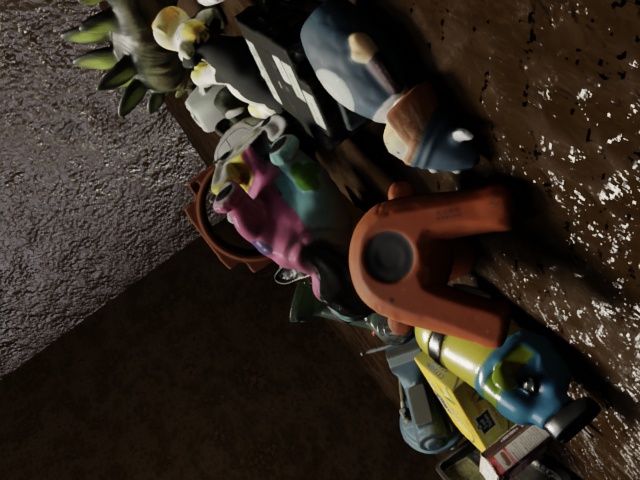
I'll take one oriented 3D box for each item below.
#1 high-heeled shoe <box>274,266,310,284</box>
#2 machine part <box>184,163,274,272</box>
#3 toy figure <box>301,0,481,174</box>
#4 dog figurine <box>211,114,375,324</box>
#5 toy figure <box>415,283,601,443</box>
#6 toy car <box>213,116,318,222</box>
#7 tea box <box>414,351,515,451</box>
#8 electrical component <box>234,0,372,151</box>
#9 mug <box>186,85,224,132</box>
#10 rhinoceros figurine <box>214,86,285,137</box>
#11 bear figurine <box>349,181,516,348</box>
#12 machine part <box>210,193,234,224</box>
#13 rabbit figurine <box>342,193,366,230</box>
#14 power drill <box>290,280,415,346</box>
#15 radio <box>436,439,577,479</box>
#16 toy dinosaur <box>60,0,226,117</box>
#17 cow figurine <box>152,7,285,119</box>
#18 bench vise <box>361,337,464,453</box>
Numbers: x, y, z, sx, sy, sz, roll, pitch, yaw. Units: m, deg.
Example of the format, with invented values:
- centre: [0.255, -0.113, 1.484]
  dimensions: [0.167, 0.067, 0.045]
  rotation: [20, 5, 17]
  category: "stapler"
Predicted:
- centre: [-0.027, 0.043, 1.078]
  dimensions: [0.086, 0.145, 0.249]
  rotation: [53, 174, -4]
  category: "high-heeled shoe"
- centre: [-0.121, -0.060, 0.956]
  dimensions: [0.201, 0.201, 0.087]
  rotation: [55, 180, -10]
  category: "machine part"
- centre: [0.050, -0.102, 0.383]
  dimensions: [0.154, 0.058, 0.064]
  rotation: [50, -150, 7]
  category: "toy figure"
- centre: [-0.007, -0.011, 0.569]
  dimensions: [0.219, 0.108, 0.192]
  rotation: [48, -171, -25]
  category: "dog figurine"
- centre: [0.165, 0.111, 0.504]
  dimensions: [0.180, 0.089, 0.082]
  rotation: [48, 163, 43]
  category: "toy figure"
- centre: [-0.083, -0.106, 0.700]
  dimensions: [0.103, 0.161, 0.109]
  rotation: [43, -146, 2]
  category: "toy car"
- centre: [0.216, 0.225, 0.770]
  dimensions: [0.169, 0.068, 0.098]
  rotation: [56, 171, -25]
  category: "tea box"
- centre: [-0.007, -0.149, 0.483]
  dimensions: [0.134, 0.058, 0.114]
  rotation: [46, 172, 41]
  category: "electrical component"
- centre: [-0.146, -0.216, 0.798]
  dimensions: [0.081, 0.107, 0.109]
  rotation: [47, 172, 26]
  category: "mug"
- centre: [-0.084, -0.139, 0.781]
  dimensions: [0.112, 0.073, 0.190]
  rotation: [-21, 128, 35]
  category: "rhinoceros figurine"
- centre: [0.102, 0.018, 0.461]
  dimensions: [0.132, 0.120, 0.195]
  rotation: [3, 178, 23]
  category: "bear figurine"
- centre: [-0.058, -0.042, 0.865]
  dimensions: [0.243, 0.079, 0.079]
  rotation: [16, 165, 7]
  category: "machine part"
- centre: [-0.001, -0.002, 0.682]
  dimensions: [0.173, 0.122, 0.163]
  rotation: [29, -170, -39]
  category: "rabbit figurine"
- centre: [0.059, 0.122, 0.898]
  dimensions: [0.207, 0.086, 0.232]
  rotation: [7, 174, 11]
  category: "power drill"
- centre: [0.277, 0.362, 0.782]
  dimensions: [0.073, 0.131, 0.230]
  rotation: [55, 172, -8]
  category: "radio"
- centre: [-0.232, -0.272, 0.729]
  dimensions: [0.105, 0.198, 0.471]
  rotation: [48, 173, 13]
  category: "toy dinosaur"
- centre: [-0.100, -0.196, 0.590]
  dimensions: [0.167, 0.068, 0.098]
  rotation: [25, 180, -29]
  category: "cow figurine"
- centre: [0.190, 0.287, 0.949]
  dimensions: [0.240, 0.129, 0.224]
  rotation: [56, -175, -36]
  category: "bench vise"
